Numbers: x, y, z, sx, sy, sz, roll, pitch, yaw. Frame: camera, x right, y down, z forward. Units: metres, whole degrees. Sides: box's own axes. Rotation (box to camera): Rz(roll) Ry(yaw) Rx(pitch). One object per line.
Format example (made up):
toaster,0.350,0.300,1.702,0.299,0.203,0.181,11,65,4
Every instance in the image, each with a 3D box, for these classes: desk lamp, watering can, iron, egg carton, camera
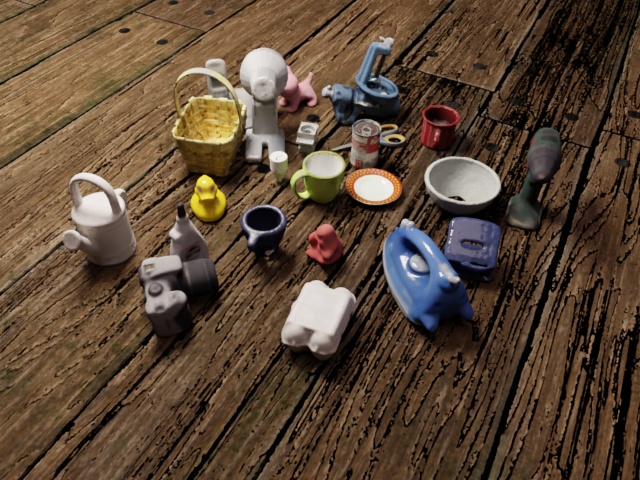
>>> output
desk lamp,-0.132,-0.330,1.388,0.118,0.214,0.203,-3,46,-4
watering can,-0.427,-0.043,1.108,0.101,0.194,0.172,-3,46,-5
iron,0.191,0.042,1.088,0.119,0.141,0.257,-16,48,-17
egg carton,-0.002,0.142,1.032,0.107,0.069,0.150,15,47,12
camera,-0.257,0.084,1.057,0.137,0.101,0.143,-13,48,-15

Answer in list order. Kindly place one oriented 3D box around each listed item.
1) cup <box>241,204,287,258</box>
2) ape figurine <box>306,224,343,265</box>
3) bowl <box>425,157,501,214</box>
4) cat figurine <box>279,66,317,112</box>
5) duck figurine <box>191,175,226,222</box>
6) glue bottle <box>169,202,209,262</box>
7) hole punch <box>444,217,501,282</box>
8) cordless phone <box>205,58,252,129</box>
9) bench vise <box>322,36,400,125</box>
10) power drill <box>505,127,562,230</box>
cup,-0.115,-0.001,1.149,0.091,0.095,0.118,13,47,11
ape figurine,0.011,0.004,1.152,0.076,0.092,0.077,-3,46,-5
bowl,0.315,-0.110,1.288,0.167,0.075,0.167,1,46,-1
cat figurine,-0.069,-0.411,1.537,0.128,0.118,0.067,-24,51,-24
duck figurine,-0.247,-0.103,1.250,0.077,0.086,0.104,-8,46,-9
glue bottle,-0.256,-0.004,1.092,0.037,0.173,0.078,32,53,26
hole punch,0.306,0.018,1.150,0.108,0.091,0.101,10,46,8
cordless phone,-0.217,-0.370,1.443,0.148,0.185,0.094,-14,48,-15
bench vise,0.117,-0.401,1.463,0.208,0.220,0.121,-22,50,-22
power drill,0.459,-0.127,1.217,0.075,0.208,0.230,16,47,13
